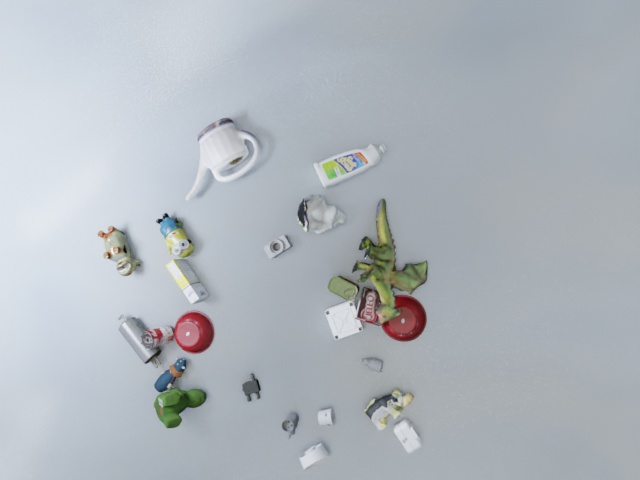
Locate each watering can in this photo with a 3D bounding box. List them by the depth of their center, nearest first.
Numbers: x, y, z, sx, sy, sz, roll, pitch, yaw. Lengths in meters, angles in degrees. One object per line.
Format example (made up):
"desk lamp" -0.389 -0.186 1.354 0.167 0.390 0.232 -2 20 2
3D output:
"watering can" -0.386 -0.306 1.893 0.346 0.104 0.226 -28 81 9

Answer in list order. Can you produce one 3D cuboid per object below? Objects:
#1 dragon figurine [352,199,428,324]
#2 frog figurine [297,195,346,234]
"dragon figurine" 0.252 0.078 1.750 0.242 0.121 0.415 22 74 -6
"frog figurine" 0.006 -0.092 1.819 0.160 0.121 0.139 -4 76 -24
